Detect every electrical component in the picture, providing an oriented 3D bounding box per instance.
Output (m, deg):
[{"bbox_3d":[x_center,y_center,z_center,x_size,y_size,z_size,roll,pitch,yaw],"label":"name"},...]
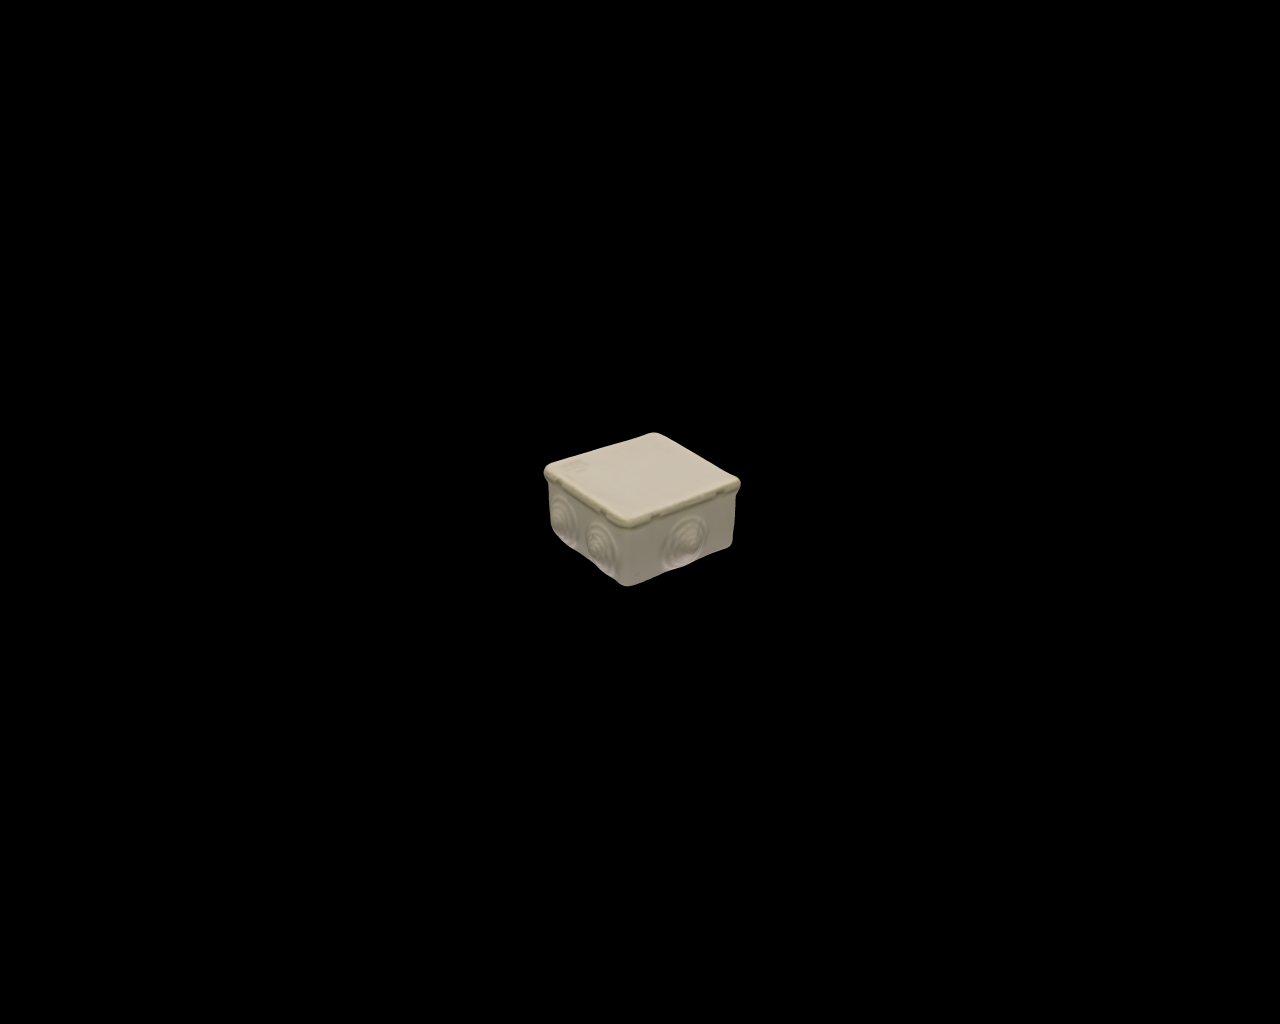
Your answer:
[{"bbox_3d":[0.001,-0.003,0.650,0.100,0.048,0.100,-20,35,-31],"label":"electrical component"}]
